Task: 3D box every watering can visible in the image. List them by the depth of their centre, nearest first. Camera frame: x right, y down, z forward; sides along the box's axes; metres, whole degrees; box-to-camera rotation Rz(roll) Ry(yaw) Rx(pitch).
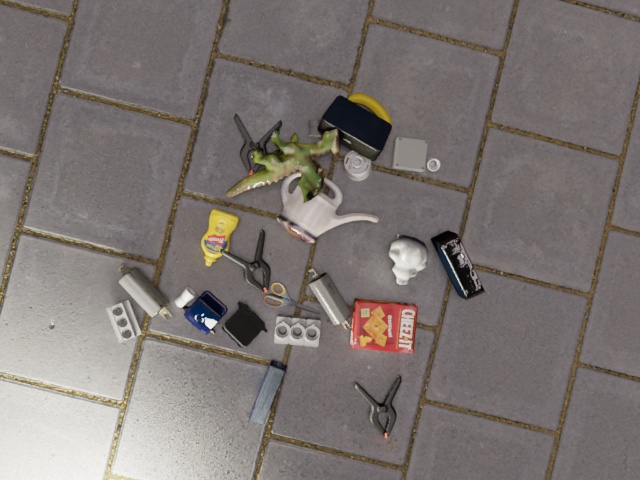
[{"bbox_3d":[0.005,-0.087,1.734,0.349,0.103,0.224,33,89,7],"label":"watering can"}]

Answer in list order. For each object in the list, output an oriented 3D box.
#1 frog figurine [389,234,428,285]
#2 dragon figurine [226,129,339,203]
[{"bbox_3d":[0.292,0.070,1.744,0.136,0.122,0.161,26,78,-21],"label":"frog figurine"},{"bbox_3d":[-0.096,-0.224,1.696,0.245,0.121,0.411,42,88,20],"label":"dragon figurine"}]
